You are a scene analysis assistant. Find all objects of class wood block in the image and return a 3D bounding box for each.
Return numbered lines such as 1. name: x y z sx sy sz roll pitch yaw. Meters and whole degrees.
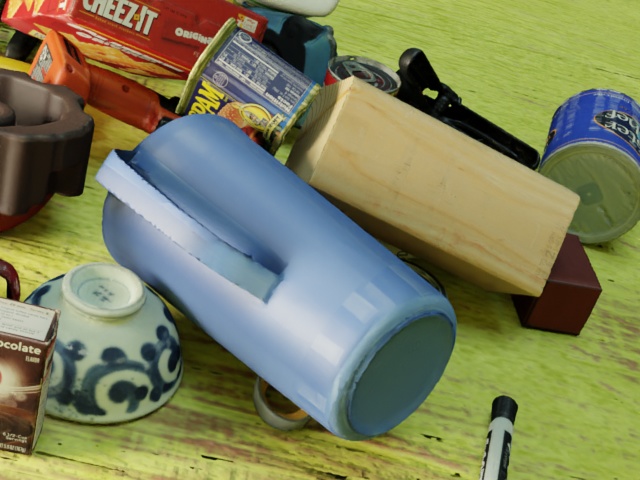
1. wood block: 0.083 -0.038 0.834 0.206 0.090 0.091 25 -7 -16

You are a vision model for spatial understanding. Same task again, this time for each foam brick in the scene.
1. foam brick: 0.191 0.033 0.887 0.051 0.053 0.078 9 35 -12

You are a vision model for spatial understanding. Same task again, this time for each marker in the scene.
1. marker: 0.119 0.146 0.721 0.020 0.020 0.121 20 33 5

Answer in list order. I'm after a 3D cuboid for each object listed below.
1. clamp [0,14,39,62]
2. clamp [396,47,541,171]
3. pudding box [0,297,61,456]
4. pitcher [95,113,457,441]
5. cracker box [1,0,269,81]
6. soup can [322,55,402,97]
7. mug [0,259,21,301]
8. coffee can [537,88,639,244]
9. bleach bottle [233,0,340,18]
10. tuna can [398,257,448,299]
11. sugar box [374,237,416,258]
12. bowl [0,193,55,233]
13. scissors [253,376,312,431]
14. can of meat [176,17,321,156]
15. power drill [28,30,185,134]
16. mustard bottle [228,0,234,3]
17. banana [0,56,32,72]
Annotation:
1. clamp: -0.285 -0.222 1.065 0.171 0.039 0.120 -28 60 -39
2. clamp: 0.111 -0.137 1.034 0.164 0.036 0.210 39 1 -23
3. pudding box: -0.213 0.072 0.617 0.113 0.090 0.039 12 33 -9
4. pitcher: -0.035 0.021 0.706 0.149 0.145 0.243 -26 46 -32
5. cracker box: -0.169 -0.192 0.936 0.164 0.072 0.214 18 1 -31
6. soup can: 0.028 -0.108 0.976 0.068 0.102 0.068 12 34 -8
7. mug: -0.249 0.029 0.672 0.117 0.082 0.093 7 35 -15
8. coffee can: 0.265 -0.074 1.030 0.103 0.103 0.140 21 33 7
9. bleach bottle: -0.041 -0.266 1.136 0.102 0.068 0.251 14 4 -8
10. tuna can: 0.055 0.048 0.821 0.086 0.034 0.086 12 33 -8
11. sugar box: 0.109 -0.025 0.943 0.176 0.048 0.093 3 35 -22
12. bowl: -0.267 -0.050 0.803 0.162 0.055 0.162 12 34 -8
13. scissors: -0.031 0.071 0.767 0.096 0.016 0.202 -10 41 -34
14. can of meat: -0.055 -0.108 0.809 0.084 0.102 0.057 35 67 -4
15. power drill: -0.140 -0.095 0.872 0.187 0.057 0.185 23 15 -31
16. mustard bottle: -0.179 -0.235 1.109 0.096 0.058 0.191 40 39 14
17. banana: -0.300 -0.139 0.936 0.197 0.037 0.069 12 33 -8
